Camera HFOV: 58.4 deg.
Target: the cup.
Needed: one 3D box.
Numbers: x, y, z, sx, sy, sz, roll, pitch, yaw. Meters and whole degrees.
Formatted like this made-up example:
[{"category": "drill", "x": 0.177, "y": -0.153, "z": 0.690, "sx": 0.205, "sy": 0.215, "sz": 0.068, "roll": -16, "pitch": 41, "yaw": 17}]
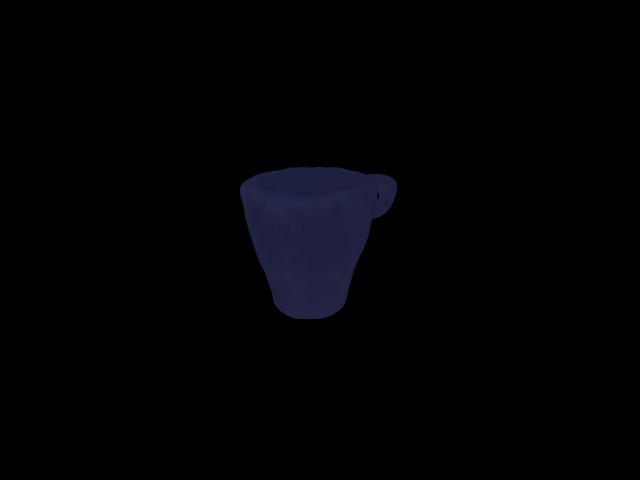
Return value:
[{"category": "cup", "x": 0.004, "y": 0.001, "z": 0.400, "sx": 0.118, "sy": 0.095, "sz": 0.091, "roll": -12, "pitch": 23, "yaw": -31}]
